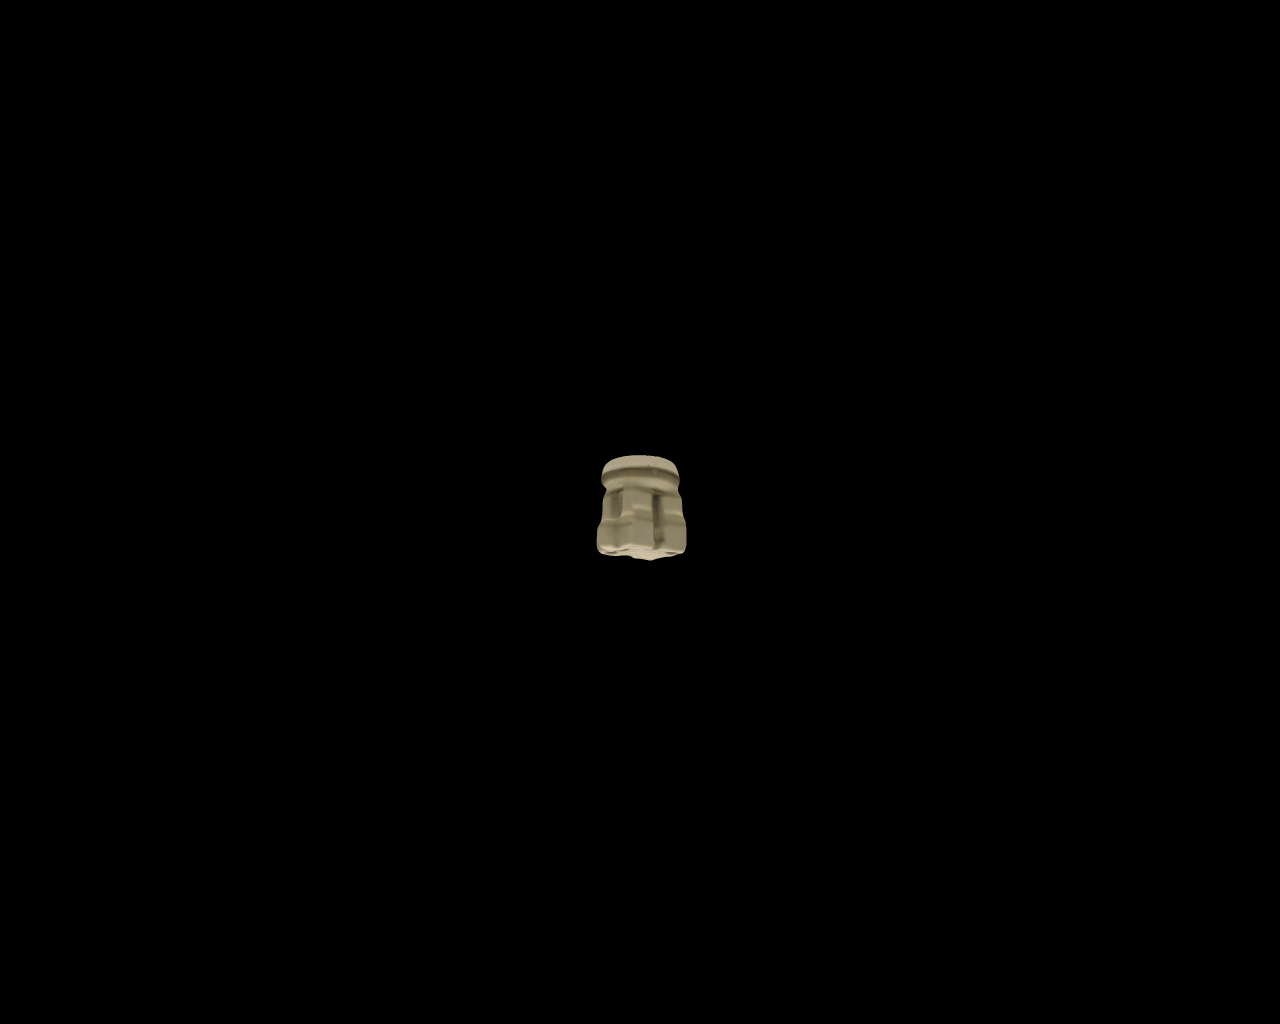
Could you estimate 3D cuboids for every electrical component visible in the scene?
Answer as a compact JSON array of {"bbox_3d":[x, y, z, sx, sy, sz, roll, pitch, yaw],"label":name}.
[{"bbox_3d":[0.001,-0.003,0.650,0.066,0.055,0.048,11,-17,-37],"label":"electrical component"}]
